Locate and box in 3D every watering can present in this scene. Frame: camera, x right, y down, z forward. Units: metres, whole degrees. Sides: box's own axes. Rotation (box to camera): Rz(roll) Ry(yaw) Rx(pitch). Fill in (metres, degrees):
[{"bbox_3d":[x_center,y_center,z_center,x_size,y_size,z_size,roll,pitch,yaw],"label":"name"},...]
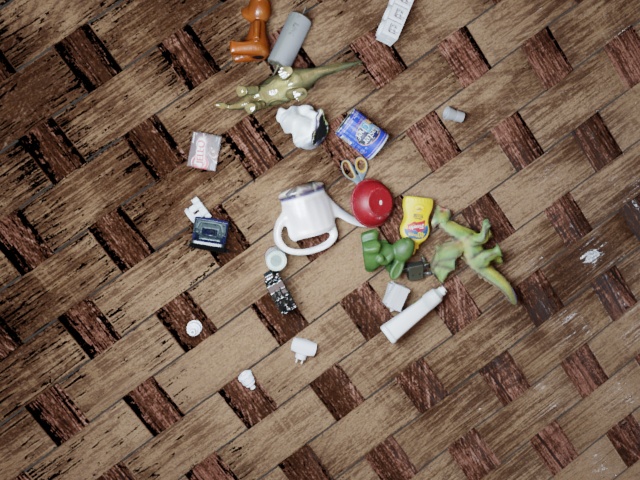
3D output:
[{"bbox_3d":[0.005,-0.083,1.651,0.350,0.104,0.223,-19,96,-19],"label":"watering can"}]

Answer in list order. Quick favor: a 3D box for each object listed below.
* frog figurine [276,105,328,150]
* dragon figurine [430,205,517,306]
[{"bbox_3d":[-0.060,-0.360,1.632,0.160,0.123,0.136,14,105,27],"label":"frog figurine"},{"bbox_3d":[0.491,0.067,1.732,0.242,0.123,0.409,-20,93,8],"label":"dragon figurine"}]
